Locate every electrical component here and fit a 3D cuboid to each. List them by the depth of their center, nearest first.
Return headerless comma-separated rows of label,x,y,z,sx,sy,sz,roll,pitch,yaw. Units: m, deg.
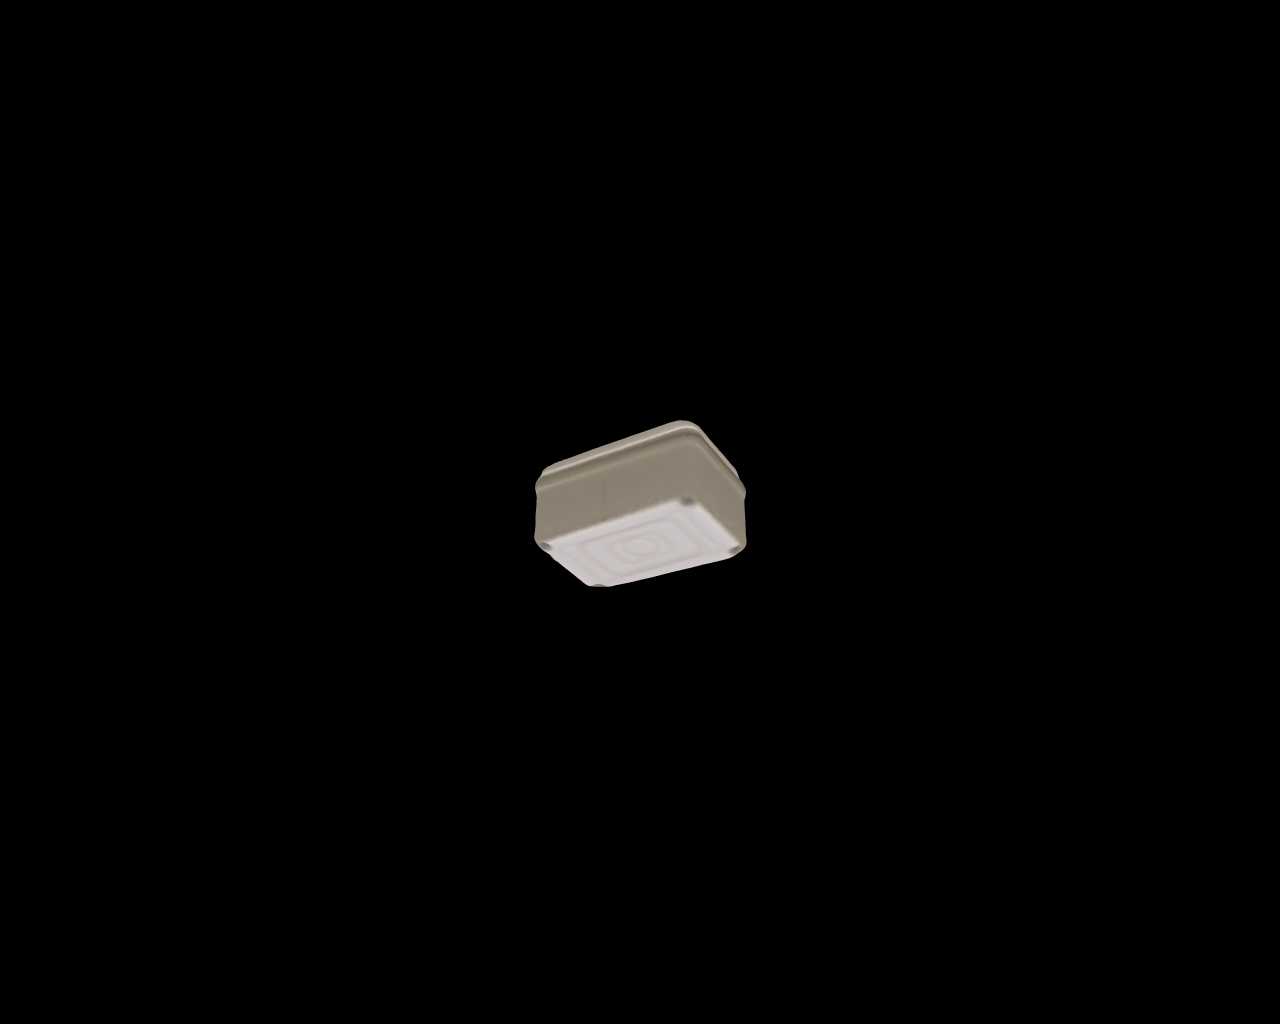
electrical component,0.001,-0.003,0.650,0.113,0.057,0.078,-17,-36,24
